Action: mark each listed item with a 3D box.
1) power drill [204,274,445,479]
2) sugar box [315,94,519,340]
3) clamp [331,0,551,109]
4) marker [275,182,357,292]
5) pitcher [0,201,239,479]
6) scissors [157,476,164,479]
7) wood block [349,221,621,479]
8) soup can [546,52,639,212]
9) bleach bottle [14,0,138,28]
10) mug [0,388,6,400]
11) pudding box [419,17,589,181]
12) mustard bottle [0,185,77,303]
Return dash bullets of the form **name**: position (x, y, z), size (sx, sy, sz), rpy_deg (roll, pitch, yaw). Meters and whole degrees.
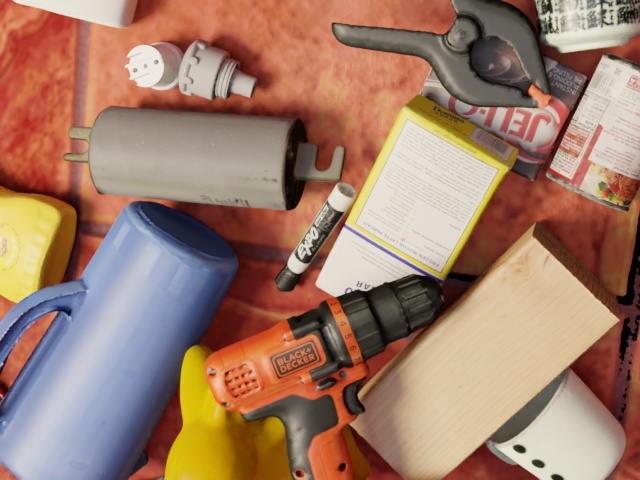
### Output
- **power drill**: position (0.030, 0.134, 0.785), size (0.184, 0.057, 0.187), rpy_deg (-22, 95, -1)
- **sugar box**: position (0.074, -0.016, 0.842), size (0.093, 0.048, 0.176), rpy_deg (31, 122, 8)
- **clamp**: position (0.106, -0.163, 0.789), size (0.171, 0.039, 0.120), rpy_deg (30, 112, 2)
- **marker**: position (-0.006, 0.001, 0.878), size (0.020, 0.020, 0.121), rpy_deg (38, 126, 6)
- **pitcher**: position (-0.179, 0.089, 0.896), size (0.145, 0.149, 0.243), rpy_deg (33, 102, 10)
- **scissors**: position (-0.120, 0.227, 0.949), size (0.202, 0.016, 0.096), rpy_deg (-33, 61, 17)
- **wood block**: position (0.127, 0.092, 0.842), size (0.091, 0.090, 0.206), rpy_deg (45, 106, 4)
- **soup can**: position (0.222, -0.081, 0.800), size (0.068, 0.068, 0.102), rpy_deg (25, 104, 9)
- **bleach bottle**: position (-0.175, -0.306, 0.866), size (0.102, 0.068, 0.251), rpy_deg (13, 101, -4)
- **mug**: position (-0.344, 0.162, 0.982), size (0.117, 0.093, 0.081), rpy_deg (-3, 94, -15)
- **pudding box**: position (0.138, -0.111, 0.831), size (0.113, 0.039, 0.090), rpy_deg (27, 106, 10)
- **mustard bottle**: position (-0.318, -0.017, 0.955), size (0.192, 0.058, 0.096), rpy_deg (21, 104, 11)
